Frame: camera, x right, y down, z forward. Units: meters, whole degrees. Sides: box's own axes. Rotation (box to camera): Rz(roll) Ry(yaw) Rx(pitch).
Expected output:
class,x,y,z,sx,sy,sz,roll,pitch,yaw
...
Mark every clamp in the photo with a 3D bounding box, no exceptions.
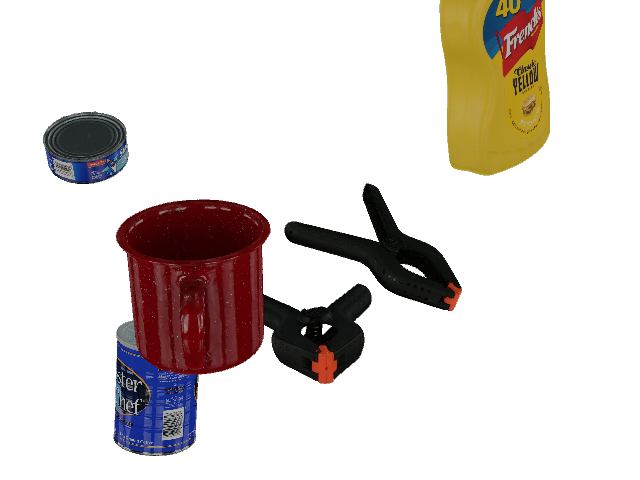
class,x,y,z,sx,sy,sz,roll,pitch,yaw
clamp,0.071,0.015,1.248,0.164,0.036,0.210,-22,51,-39
clamp,-0.015,0.077,0.939,0.120,0.039,0.171,-7,15,5

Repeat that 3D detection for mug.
class,x,y,z,sx,sy,sz,roll,pitch,yaw
mug,-0.075,0.035,0.652,0.093,0.081,0.117,-3,26,-6

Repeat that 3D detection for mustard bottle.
class,x,y,z,sx,sy,sz,roll,pitch,yaw
mustard bottle,0.123,-0.149,0.754,0.058,0.191,0.096,18,39,40

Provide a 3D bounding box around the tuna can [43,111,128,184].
class,x,y,z,sx,sy,sz,roll,pitch,yaw
tuna can,-0.245,-0.097,1.118,0.086,0.034,0.086,0,41,0

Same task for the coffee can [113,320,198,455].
class,x,y,z,sx,sy,sz,roll,pitch,yaw
coffee can,-0.200,0.177,1.307,0.103,0.140,0.103,4,16,-1
